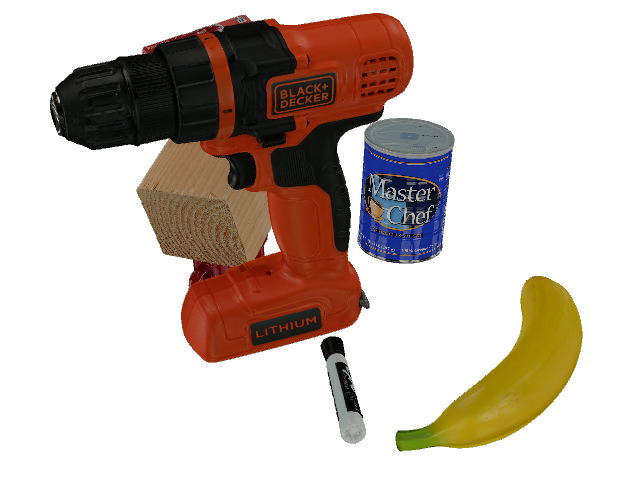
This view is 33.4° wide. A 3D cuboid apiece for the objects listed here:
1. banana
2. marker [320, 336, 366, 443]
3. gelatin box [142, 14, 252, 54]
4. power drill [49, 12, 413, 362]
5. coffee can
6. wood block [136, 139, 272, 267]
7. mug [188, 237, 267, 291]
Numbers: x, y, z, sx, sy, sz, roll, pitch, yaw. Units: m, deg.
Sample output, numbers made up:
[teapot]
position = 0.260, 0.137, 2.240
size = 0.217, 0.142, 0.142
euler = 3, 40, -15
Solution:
[banana]
position = 0.120, 0.070, 0.642
size = 0.070, 0.037, 0.197
euler = 13, 31, 31
[marker]
position = 0.017, 0.113, 0.833
size = 0.020, 0.020, 0.121
euler = 0, 29, -8
[gelatin box]
position = -0.073, -0.125, 0.770
size = 0.089, 0.030, 0.073
euler = -23, 48, -24
[power drill]
position = -0.042, -0.024, 0.567
size = 0.184, 0.188, 0.057
euler = -12, 40, -17
[coffee can]
position = 0.098, -0.059, 1.241
size = 0.103, 0.140, 0.103
euler = 2, 29, -1
[wood block]
position = -0.074, -0.084, 0.981
size = 0.091, 0.206, 0.090
euler = 9, -39, 21
[mug]
position = -0.111, 0.036, 1.221
size = 0.093, 0.081, 0.117
euler = 14, 35, 25
